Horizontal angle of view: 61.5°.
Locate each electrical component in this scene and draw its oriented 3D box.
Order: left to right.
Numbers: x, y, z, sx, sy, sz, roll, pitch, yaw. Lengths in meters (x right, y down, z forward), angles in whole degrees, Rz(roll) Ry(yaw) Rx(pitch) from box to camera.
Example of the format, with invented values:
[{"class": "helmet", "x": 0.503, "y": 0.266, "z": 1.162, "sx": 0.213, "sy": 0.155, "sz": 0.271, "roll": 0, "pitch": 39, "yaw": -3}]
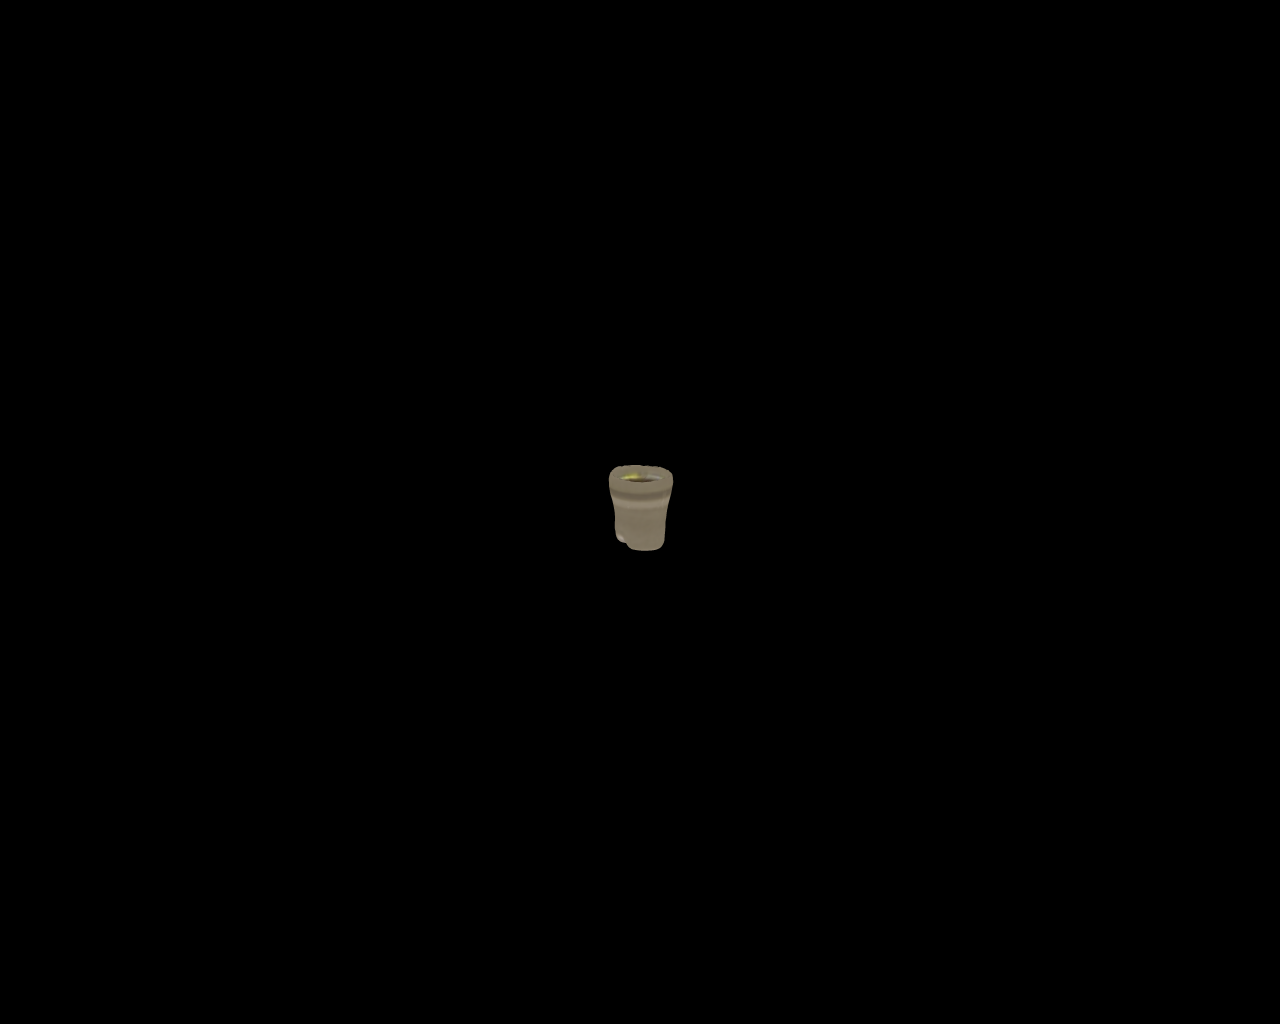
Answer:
[{"class": "electrical component", "x": 0.001, "y": -0.003, "z": 0.650, "sx": 0.040, "sy": 0.046, "sz": 0.040, "roll": 0, "pitch": 17, "yaw": 0}]
